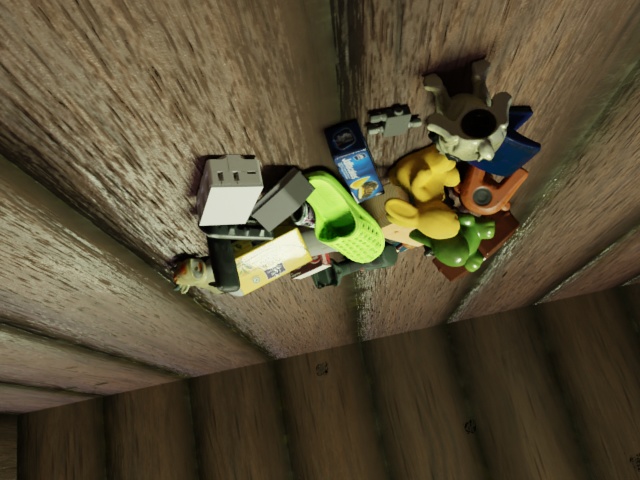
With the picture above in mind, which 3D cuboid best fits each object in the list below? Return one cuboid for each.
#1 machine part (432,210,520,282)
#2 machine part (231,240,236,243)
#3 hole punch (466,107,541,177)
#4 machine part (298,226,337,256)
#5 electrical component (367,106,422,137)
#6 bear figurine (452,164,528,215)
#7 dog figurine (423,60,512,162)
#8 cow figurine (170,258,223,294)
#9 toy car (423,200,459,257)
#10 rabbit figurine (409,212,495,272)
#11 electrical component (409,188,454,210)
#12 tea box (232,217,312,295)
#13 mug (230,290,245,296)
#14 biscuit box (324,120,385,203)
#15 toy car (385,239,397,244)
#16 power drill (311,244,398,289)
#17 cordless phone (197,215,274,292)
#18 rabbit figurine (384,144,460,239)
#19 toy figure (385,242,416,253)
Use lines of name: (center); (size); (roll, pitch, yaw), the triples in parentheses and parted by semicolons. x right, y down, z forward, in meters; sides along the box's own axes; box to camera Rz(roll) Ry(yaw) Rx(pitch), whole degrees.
machine part: (0.402, 0.009, 1.382); (0.201, 0.087, 0.201); (-35, 170, -24)
machine part: (-0.188, 0.012, 1.252); (0.084, 0.039, 0.139); (-7, 159, -37)
hole punch: (0.319, -0.174, 0.966); (0.116, 0.092, 0.142); (-2, 161, -16)
machine part: (-0.003, -0.004, 1.253); (0.243, 0.079, 0.079); (-14, 160, 4)
electrical component: (0.125, -0.197, 0.886); (0.094, 0.021, 0.063); (-9, 159, -6)
bear figurine: (0.351, -0.114, 1.137); (0.131, 0.120, 0.196); (-65, 169, 15)
dog figurine: (0.231, -0.158, 0.848); (0.121, 0.172, 0.190); (-5, 154, 12)
cow figurine: (-0.284, 0.087, 1.337); (0.127, 0.085, 0.194); (-23, 159, 12)
toy car: (0.293, -0.025, 1.347); (0.053, 0.089, 0.202); (-6, 160, -17)
rabbit figurine: (0.271, -0.007, 1.095); (0.121, 0.159, 0.170); (-63, 167, 23)
electrical component: (0.244, -0.087, 1.178); (0.048, 0.075, 0.119); (-26, 153, 32)
tea box: (-0.115, 0.031, 1.159); (0.170, 0.068, 0.098); (-29, 124, -3)
mug: (-0.166, 0.072, 1.256); (0.109, 0.081, 0.107); (13, 134, -41)
biscuit box: (0.066, -0.135, 0.961); (0.059, 0.063, 0.202); (-18, 159, 11)
toy car: (0.117, -0.008, 1.326); (0.202, 0.056, 0.073); (-12, -176, -1)
power drill: (0.078, 0.068, 1.411); (0.207, 0.086, 0.232); (-9, 177, -36)
cordless phone: (-0.156, 0.015, 1.062); (0.146, 0.184, 0.089); (3, 150, -35)
rabbit figurine: (0.203, -0.080, 1.029); (0.162, 0.173, 0.121); (-18, 163, 4)
toy figure: (0.223, -0.004, 1.384); (0.058, 0.064, 0.154); (5, 167, -27)
